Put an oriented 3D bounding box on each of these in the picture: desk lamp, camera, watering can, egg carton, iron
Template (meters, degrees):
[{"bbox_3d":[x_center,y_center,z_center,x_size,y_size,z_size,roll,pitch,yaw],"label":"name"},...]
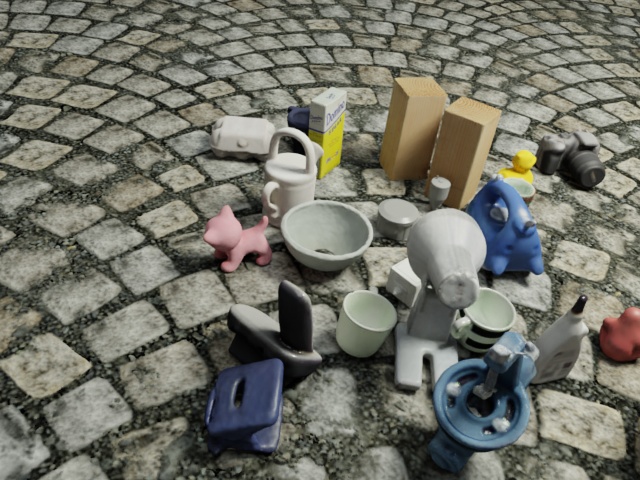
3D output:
[{"bbox_3d":[0.183,0.087,0.856,0.118,0.213,0.203,8,39,1],"label":"desk lamp"},{"bbox_3d":[0.605,-0.194,1.352,0.143,0.101,0.136,2,40,-6],"label":"camera"},{"bbox_3d":[-0.055,-0.130,1.094,0.101,0.194,0.173,10,39,4],"label":"watering can"},{"bbox_3d":[-0.172,-0.228,1.292,0.150,0.069,0.107,4,40,-5],"label":"egg carton"},{"bbox_3d":[0.348,-0.049,1.104,0.119,0.141,0.258,0,40,-8],"label":"iron"}]

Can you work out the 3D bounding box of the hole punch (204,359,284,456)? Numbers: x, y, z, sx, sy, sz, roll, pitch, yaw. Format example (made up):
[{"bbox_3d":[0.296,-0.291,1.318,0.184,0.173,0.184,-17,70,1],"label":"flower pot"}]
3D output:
[{"bbox_3d":[-0.098,0.216,0.751,0.101,0.091,0.108,5,39,-3],"label":"hole punch"}]

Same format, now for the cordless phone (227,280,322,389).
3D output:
[{"bbox_3d":[-0.064,0.109,0.811,0.147,0.185,0.094,30,44,25],"label":"cordless phone"}]

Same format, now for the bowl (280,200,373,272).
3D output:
[{"bbox_3d":[0.010,0.004,1.037,0.167,0.075,0.167,5,39,-4],"label":"bowl"}]

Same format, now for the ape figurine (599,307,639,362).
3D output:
[{"bbox_3d":[0.499,0.147,0.930,0.076,0.092,0.077,-21,47,-30],"label":"ape figurine"}]

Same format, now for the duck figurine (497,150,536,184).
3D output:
[{"bbox_3d":[0.449,-0.162,1.300,0.105,0.086,0.077,-20,47,-29],"label":"duck figurine"}]

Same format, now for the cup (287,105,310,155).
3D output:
[{"bbox_3d":[-0.041,-0.249,1.319,0.092,0.095,0.117,-22,48,-31],"label":"cup"}]

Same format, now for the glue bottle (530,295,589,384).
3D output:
[{"bbox_3d":[0.359,0.145,0.846,0.078,0.173,0.037,-6,41,-15],"label":"glue bottle"}]

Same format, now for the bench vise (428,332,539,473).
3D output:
[{"bbox_3d":[0.224,0.176,0.750,0.121,0.220,0.208,21,41,17],"label":"bench vise"}]

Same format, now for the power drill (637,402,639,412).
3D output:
[{"bbox_3d":[0.545,0.177,0.809,0.230,0.208,0.075,-28,51,-35],"label":"power drill"}]

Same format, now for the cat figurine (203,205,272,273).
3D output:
[{"bbox_3d":[-0.146,-0.008,0.993,0.128,0.118,0.067,-14,44,-24],"label":"cat figurine"}]
